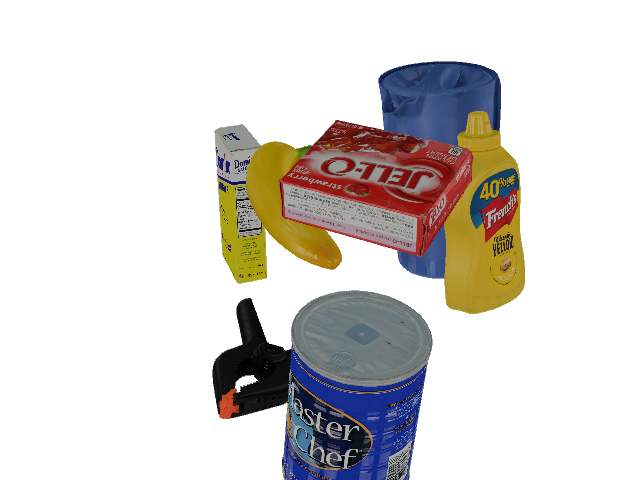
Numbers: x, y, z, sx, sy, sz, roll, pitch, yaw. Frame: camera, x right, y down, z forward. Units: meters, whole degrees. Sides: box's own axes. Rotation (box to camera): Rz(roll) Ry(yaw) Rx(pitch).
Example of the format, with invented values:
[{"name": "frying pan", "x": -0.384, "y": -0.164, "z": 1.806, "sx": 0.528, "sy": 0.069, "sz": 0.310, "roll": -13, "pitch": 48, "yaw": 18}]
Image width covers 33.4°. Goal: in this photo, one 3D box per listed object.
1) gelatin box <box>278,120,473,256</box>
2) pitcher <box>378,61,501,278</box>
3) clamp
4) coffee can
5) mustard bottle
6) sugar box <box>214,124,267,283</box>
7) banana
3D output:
[{"name": "gelatin box", "x": 0.032, "y": -0.032, "z": 0.604, "sx": 0.089, "sy": 0.030, "sz": 0.073, "roll": 15, "pitch": 40, "yaw": 22}, {"name": "pitcher", "x": 0.148, "y": -0.086, "z": 1.266, "sx": 0.149, "sy": 0.243, "sz": 0.145, "roll": -4, "pitch": 25, "yaw": 2}, {"name": "clamp", "x": -0.044, "y": 0.131, "z": 1.140, "sx": 0.165, "sy": 0.036, "sz": 0.209, "roll": 13, "pitch": 25, "yaw": 12}, {"name": "coffee can", "x": 0.025, "y": 0.124, "z": 0.809, "sx": 0.103, "sy": 0.140, "sz": 0.103, "roll": 3, "pitch": 34, "yaw": -2}, {"name": "mustard bottle", "x": 0.158, "y": -0.031, "z": 1.045, "sx": 0.096, "sy": 0.191, "sz": 0.058, "roll": -21, "pitch": 23, "yaw": -39}, {"name": "sugar box", "x": -0.099, "y": -0.045, "z": 1.321, "sx": 0.048, "sy": 0.176, "sz": 0.093, "roll": -11, "pitch": 25, "yaw": -14}, {"name": "banana", "x": -0.028, "y": -0.039, "z": 0.917, "sx": 0.069, "sy": 0.037, "sz": 0.198, "roll": -3, "pitch": 35, "yaw": -6}]
